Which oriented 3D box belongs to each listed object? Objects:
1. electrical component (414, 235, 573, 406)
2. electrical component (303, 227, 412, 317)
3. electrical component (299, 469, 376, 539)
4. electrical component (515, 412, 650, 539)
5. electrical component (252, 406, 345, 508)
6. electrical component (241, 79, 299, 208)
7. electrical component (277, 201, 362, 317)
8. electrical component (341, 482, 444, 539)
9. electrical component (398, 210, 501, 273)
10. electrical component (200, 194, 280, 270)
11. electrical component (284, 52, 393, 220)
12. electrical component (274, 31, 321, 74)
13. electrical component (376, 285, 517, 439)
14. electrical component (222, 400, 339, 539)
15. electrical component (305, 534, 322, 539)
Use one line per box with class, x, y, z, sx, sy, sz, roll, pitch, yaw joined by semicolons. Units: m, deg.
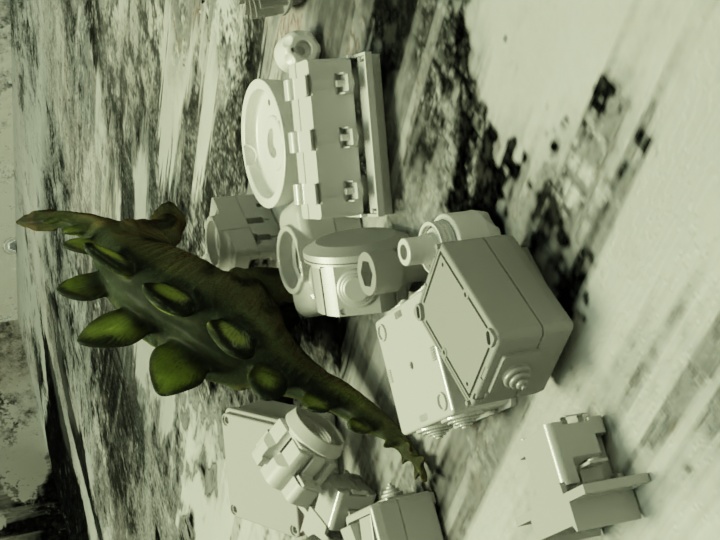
electrical component;0.083;0.033;0.636;0.061;0.061;0.096;105;148;-42
electrical component;0.000;0.000;0.797;0.080;0.080;0.051;-158;57;-63
electrical component;-0.017;0.210;0.931;0.081;0.042;0.063;33;109;60
electrical component;0.119;0.117;0.604;0.081;0.042;0.063;128;131;-58
electrical component;-0.050;0.154;0.915;0.057;0.058;0.078;-52;41;11
electrical component;-0.055;-0.109;0.911;0.108;0.060;0.108;172;90;-66
electrical component;-0.032;-0.012;0.889;0.054;0.059;0.095;151;109;-65
electrical component;0.026;0.212;0.822;0.061;0.061;0.096;133;126;-61
electrical component;0.055;-0.015;0.685;0.043;0.062;0.043;173;90;-67
electrical component;-0.127;0.007;1.108;0.089;0.062;0.150;-118;31;-41
electrical component;-0.017;-0.100;0.824;0.079;0.063;0.121;-172;76;-65
electrical component;-0.058;-0.186;0.929;0.061;0.035;0.035;-176;79;-69
electrical component;0.055;0.061;0.729;0.100;0.048;0.099;140;119;-62
electrical component;-0.074;0.185;1.014;0.109;0.056;0.108;4;102;46
electrical component;-0.024;0.250;0.850;0.077;0.044;0.079;34;176;16
